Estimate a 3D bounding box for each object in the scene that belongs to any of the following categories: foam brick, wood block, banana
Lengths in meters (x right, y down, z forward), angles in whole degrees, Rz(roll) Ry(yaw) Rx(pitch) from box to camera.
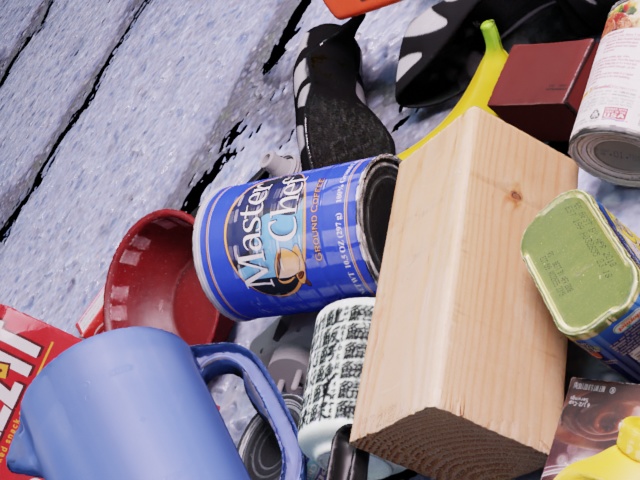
[{"bbox_3d":[0.166,-0.102,0.738,0.078,0.051,0.053,11,72,57],"label":"foam brick"},{"bbox_3d":[0.093,0.035,0.656,0.090,0.090,0.206,-38,32,51],"label":"wood block"},{"bbox_3d":[0.085,-0.076,0.810,0.198,0.069,0.037,-47,12,23],"label":"banana"}]

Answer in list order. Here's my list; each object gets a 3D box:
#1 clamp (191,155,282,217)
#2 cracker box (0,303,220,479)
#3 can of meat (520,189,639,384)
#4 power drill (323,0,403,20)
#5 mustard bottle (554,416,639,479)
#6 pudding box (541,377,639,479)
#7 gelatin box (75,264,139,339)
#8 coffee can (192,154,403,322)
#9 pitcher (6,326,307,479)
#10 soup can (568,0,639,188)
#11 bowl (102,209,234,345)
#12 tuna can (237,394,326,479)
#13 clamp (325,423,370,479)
[{"bbox_3d":[-0.092,-0.001,1.008,0.172,0.039,0.120,-30,34,40],"label":"clamp"},{"bbox_3d":[-0.203,0.163,0.830,0.072,0.213,0.164,-22,43,58],"label":"cracker box"},{"bbox_3d":[0.163,0.030,0.586,0.057,0.083,0.102,-43,33,20],"label":"can of meat"},{"bbox_3d":[0.073,-0.253,0.925,0.185,0.057,0.187,-14,22,40],"label":"power drill"},{"bbox_3d":[0.133,0.156,0.476,0.096,0.058,0.192,28,105,57],"label":"mustard bottle"},{"bbox_3d":[0.168,0.121,0.538,0.114,0.039,0.090,-3,60,53],"label":"pudding box"},{"bbox_3d":[-0.179,0.069,1.025,0.089,0.073,0.030,-54,32,2],"label":"gelatin box"},{"bbox_3d":[-0.005,0.001,0.760,0.141,0.102,0.102,-9,52,32],"label":"coffee can"},{"bbox_3d":[-0.089,0.177,0.698,0.149,0.144,0.243,-54,48,20],"label":"pitcher"},{"bbox_3d":[0.201,-0.093,0.666,0.069,0.068,0.102,-5,58,52],"label":"soup can"},{"bbox_3d":[-0.124,0.055,0.951,0.162,0.055,0.162,-8,79,42],"label":"bowl"},{"bbox_3d":[-0.024,0.155,0.771,0.086,0.033,0.086,-34,37,31],"label":"tuna can"},{"bbox_3d":[0.000,0.213,0.592,0.164,0.210,0.036,-24,-1,-40],"label":"clamp"}]
